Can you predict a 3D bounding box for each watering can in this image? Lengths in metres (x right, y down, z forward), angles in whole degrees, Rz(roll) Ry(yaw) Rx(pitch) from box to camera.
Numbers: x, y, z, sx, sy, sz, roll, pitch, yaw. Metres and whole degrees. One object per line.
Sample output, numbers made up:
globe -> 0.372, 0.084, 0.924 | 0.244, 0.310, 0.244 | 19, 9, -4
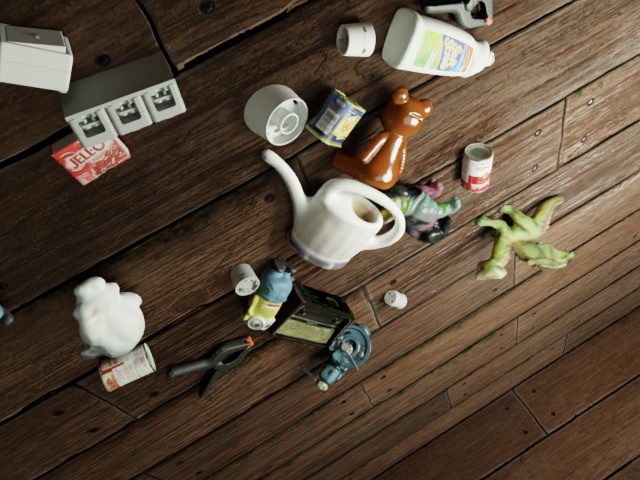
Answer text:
watering can -> 0.003, -0.053, 1.058 | 0.346, 0.106, 0.220 | 23, 132, -19

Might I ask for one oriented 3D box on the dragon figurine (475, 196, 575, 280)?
dragon figurine -> 0.589, 0.002, 1.427 | 0.412, 0.248, 0.119 | -22, 134, -12

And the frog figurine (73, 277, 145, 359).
frog figurine -> -0.394, 0.137, 0.969 | 0.139, 0.123, 0.156 | -38, 146, -54
